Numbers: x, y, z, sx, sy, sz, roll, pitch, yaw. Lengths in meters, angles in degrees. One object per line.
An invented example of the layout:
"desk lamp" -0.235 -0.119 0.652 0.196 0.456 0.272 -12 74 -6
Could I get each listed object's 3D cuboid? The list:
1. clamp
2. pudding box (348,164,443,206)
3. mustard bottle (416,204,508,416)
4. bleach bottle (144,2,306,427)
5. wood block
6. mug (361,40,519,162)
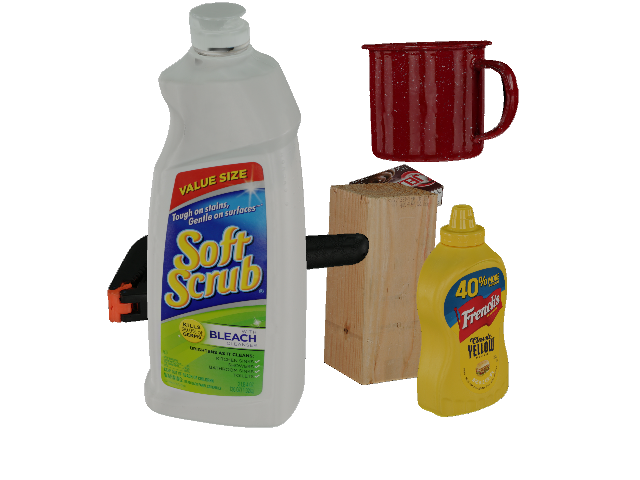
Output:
"clamp" -0.089 0.005 0.849 0.209 0.036 0.165 -24 41 -35
"pudding box" 0.112 -0.069 1.587 0.113 0.039 0.090 -21 35 -29
"mustard bottle" 0.133 0.061 0.993 0.096 0.192 0.058 -12 17 -33
"bleach bottle" -0.059 -0.011 0.613 0.103 0.251 0.068 6 31 12
"wood block" 0.065 0.044 1.189 0.090 0.206 0.091 -4 14 -29
"mug" 0.087 -0.100 0.762 0.117 0.081 0.093 6 13 33
